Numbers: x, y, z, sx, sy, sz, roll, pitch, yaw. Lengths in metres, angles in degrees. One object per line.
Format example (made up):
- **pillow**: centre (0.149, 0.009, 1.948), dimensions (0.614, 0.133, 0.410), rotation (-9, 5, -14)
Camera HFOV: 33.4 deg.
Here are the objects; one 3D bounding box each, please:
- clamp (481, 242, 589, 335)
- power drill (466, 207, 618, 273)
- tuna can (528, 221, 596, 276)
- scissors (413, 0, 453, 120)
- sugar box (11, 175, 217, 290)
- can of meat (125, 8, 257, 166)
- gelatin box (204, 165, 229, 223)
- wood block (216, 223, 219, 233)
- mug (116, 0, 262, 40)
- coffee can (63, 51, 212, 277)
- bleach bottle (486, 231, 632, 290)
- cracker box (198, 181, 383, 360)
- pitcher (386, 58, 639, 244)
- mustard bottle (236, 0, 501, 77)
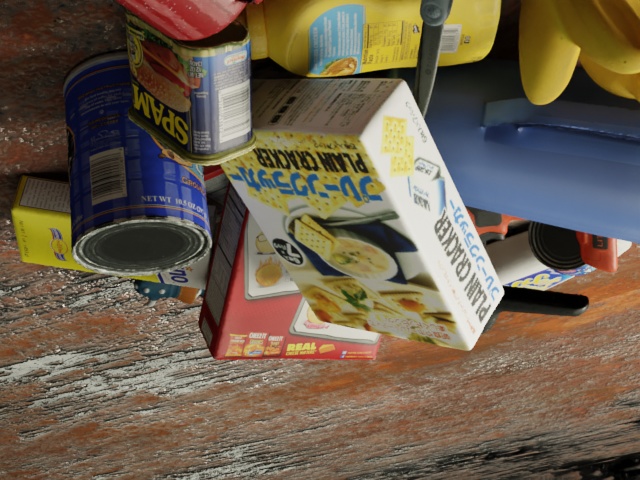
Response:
- **clamp**: centre (0.166, 0.044, 1.161), dimensions (0.210, 0.164, 0.036), rotation (-30, 12, 45)
- **power drill**: centre (0.178, -0.007, 0.987), dimensions (0.188, 0.184, 0.057), rotation (-2, 31, 12)
- **tuna can**: centre (0.267, -0.005, 1.131), dimensions (0.086, 0.086, 0.033), rotation (0, -14, 33)
- **scissors**: centre (0.059, -0.163, 0.680), dimensions (0.096, 0.202, 0.016), rotation (31, 45, 4)
- **sugar box**: centre (-0.184, -0.005, 0.971), dimensions (0.176, 0.048, 0.093), rotation (11, -32, -1)
- **can of meat**: centre (-0.088, -0.111, 0.718), dimensions (0.057, 0.084, 0.102), rotation (-24, 43, -32)
- **gelatin box**: centre (-0.097, -0.049, 0.978), dimensions (0.073, 0.030, 0.089), rotation (-20, -27, 23)
- **wood block**: centre (0.002, 0.024, 1.066), dimensions (0.205, 0.090, 0.091), rotation (-2, 17, -14)
- **mug**: centre (-0.080, -0.165, 0.624), dimensions (0.117, 0.093, 0.081), rotation (24, -2, 29)
- **coffee can**: centre (-0.139, -0.056, 0.807), dimensions (0.102, 0.140, 0.103), rotation (-7, -23, -3)
- **bleach bottle**: centre (0.249, 0.020, 1.219), dimensions (0.251, 0.068, 0.102), rotation (-26, -30, 30)
- **cracker box**: centre (-0.006, 0.001, 0.943), dimensions (0.164, 0.214, 0.072), rotation (3, 26, -25)
- **pitcher**: centre (0.166, -0.077, 0.813), dimensions (0.243, 0.149, 0.145), rotation (10, 41, 5)
- **mustard bottle**: centre (0.024, -0.153, 0.741), dimensions (0.191, 0.058, 0.096), rotation (-7, -24, -4)
